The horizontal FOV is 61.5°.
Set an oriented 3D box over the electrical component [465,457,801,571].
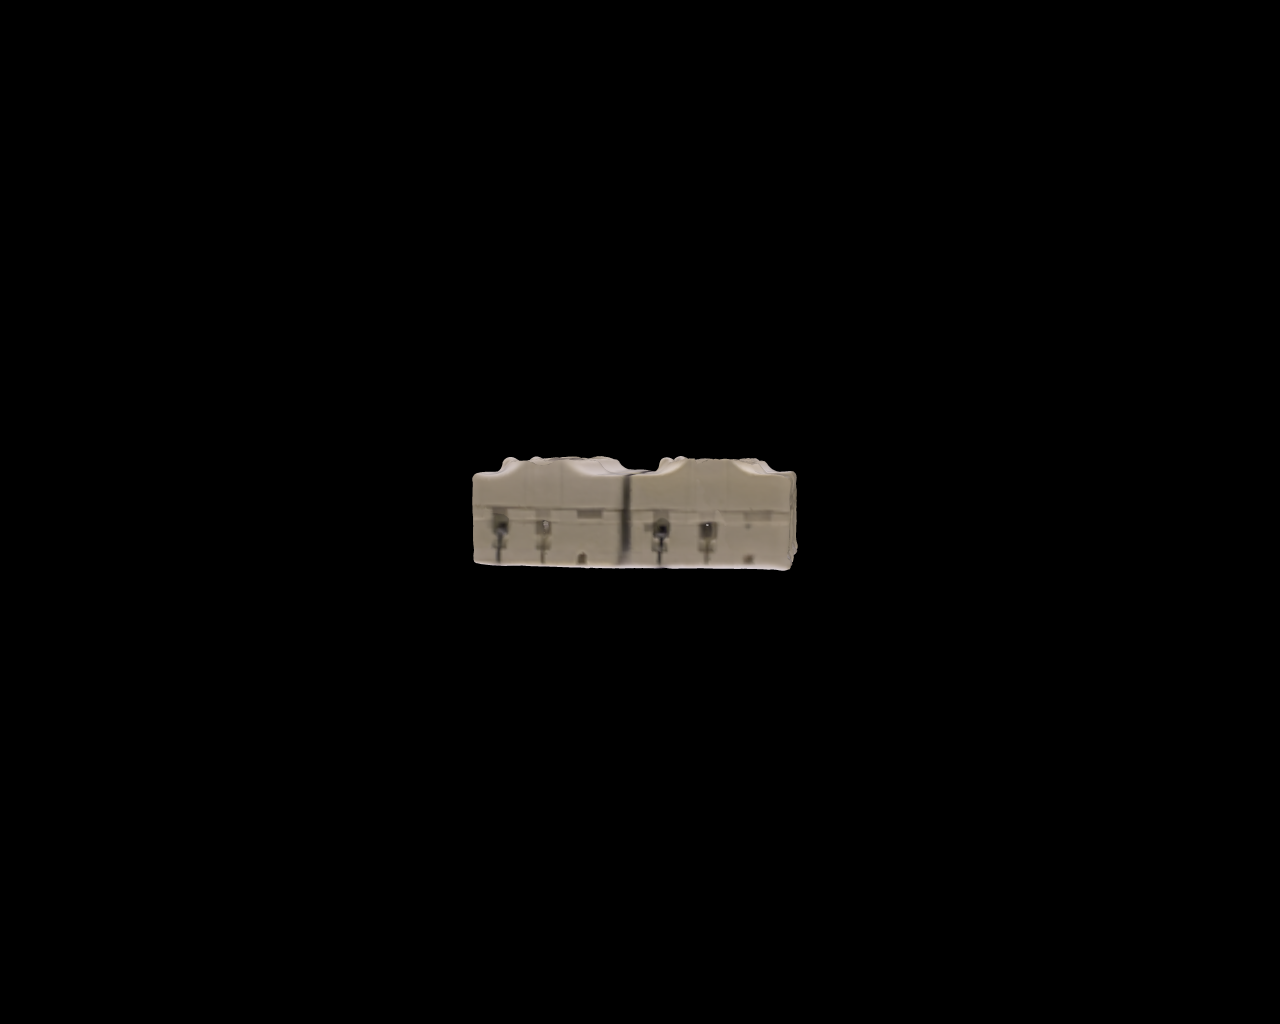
[{"bbox_3d":[0.001,-0.003,0.650,0.186,0.060,0.105,1,4,11],"label":"electrical component"}]
